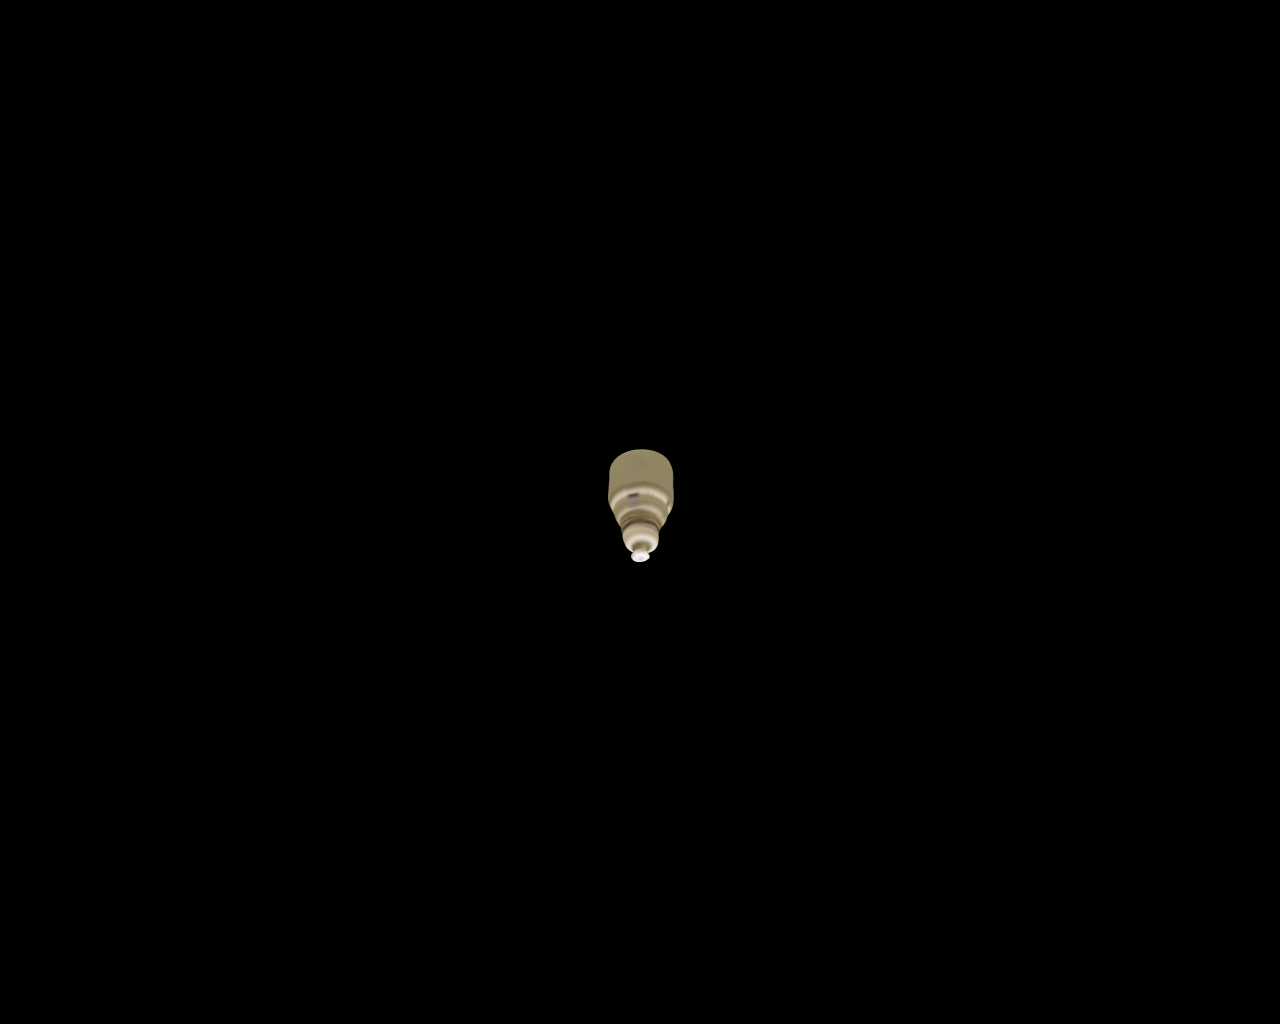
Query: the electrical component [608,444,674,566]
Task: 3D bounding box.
[{"bbox_3d":[0.001,-0.003,0.650,0.040,0.078,0.040,0,-39,0],"label":"electrical component"}]
